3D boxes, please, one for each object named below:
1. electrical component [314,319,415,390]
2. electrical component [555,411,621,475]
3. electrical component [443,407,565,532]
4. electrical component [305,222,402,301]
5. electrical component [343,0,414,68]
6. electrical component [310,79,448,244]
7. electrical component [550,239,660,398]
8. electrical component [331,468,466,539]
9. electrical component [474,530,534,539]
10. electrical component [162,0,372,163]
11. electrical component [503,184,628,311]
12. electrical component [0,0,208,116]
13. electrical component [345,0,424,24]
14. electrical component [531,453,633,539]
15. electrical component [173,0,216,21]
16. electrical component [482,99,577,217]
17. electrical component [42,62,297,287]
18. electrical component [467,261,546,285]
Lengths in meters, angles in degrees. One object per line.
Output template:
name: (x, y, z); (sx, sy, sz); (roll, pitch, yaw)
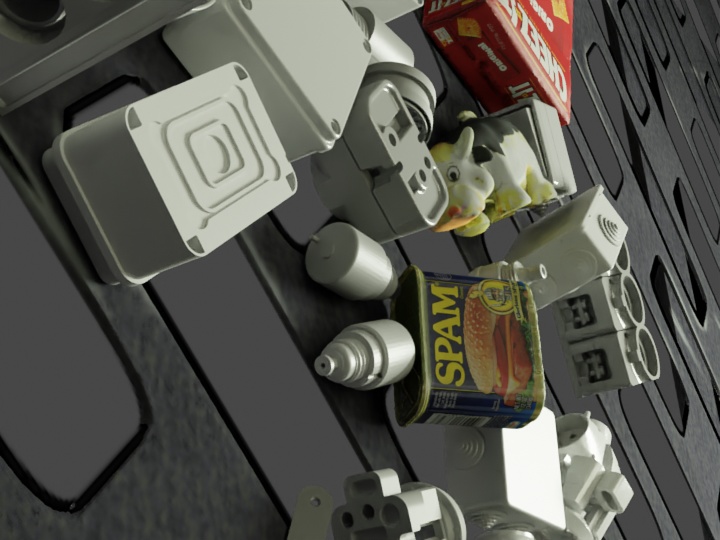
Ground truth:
electrical component: (0.000, 0.052, 0.642); (0.078, 0.040, 0.040); (-6, 79, -56)
electrical component: (0.188, 0.150, 0.895); (0.077, 0.043, 0.079); (59, 32, -21)
electrical component: (0.099, 0.134, 0.752); (0.100, 0.048, 0.099); (33, 47, -47)
electrical component: (0.000, 0.000, 0.670); (0.078, 0.040, 0.040); (31, 49, -48)
electrical component: (-0.002, -0.160, 0.751); (0.081, 0.043, 0.043); (32, 48, -48)
electrical component: (0.008, -0.067, 0.701); (0.095, 0.059, 0.053); (61, 32, -18)
electrical component: (0.225, 0.035, 0.999); (0.089, 0.062, 0.150); (-2, 76, -59)
electrical component: (0.024, 0.152, 0.611); (0.057, 0.058, 0.078); (5, 70, -55)
electrical component: (0.097, 0.205, 0.714); (0.045, 0.045, 0.055); (36, 45, -45)
electrical component: (-0.051, -0.135, 0.644); (0.108, 0.056, 0.108); (52, 35, -30)
electrical component: (0.174, -0.017, 0.910); (0.048, 0.100, 0.099); (52, 33, -8)
electrical component: (-0.130, -0.124, 0.443); (0.078, 0.121, 0.063); (49, 34, -33)
electrical component: (-0.003, -0.238, 0.779); (0.078, 0.057, 0.113); (23, 54, -54)
electrical component: (0.155, 0.177, 0.802); (0.057, 0.078, 0.058); (-48, 118, -33)
electrical component: (-0.123, -0.163, 0.532); (0.099, 0.064, 0.099); (35, 46, -46)
electrical component: (0.143, -0.093, 0.934); (0.061, 0.062, 0.096); (5, 70, -58)
electrical component: (-0.091, -0.048, 0.530); (0.078, 0.057, 0.113); (65, 31, -11)
electrical component: (0.114, 0.009, 0.832); (0.035, 0.061, 0.035); (35, 46, -46)
